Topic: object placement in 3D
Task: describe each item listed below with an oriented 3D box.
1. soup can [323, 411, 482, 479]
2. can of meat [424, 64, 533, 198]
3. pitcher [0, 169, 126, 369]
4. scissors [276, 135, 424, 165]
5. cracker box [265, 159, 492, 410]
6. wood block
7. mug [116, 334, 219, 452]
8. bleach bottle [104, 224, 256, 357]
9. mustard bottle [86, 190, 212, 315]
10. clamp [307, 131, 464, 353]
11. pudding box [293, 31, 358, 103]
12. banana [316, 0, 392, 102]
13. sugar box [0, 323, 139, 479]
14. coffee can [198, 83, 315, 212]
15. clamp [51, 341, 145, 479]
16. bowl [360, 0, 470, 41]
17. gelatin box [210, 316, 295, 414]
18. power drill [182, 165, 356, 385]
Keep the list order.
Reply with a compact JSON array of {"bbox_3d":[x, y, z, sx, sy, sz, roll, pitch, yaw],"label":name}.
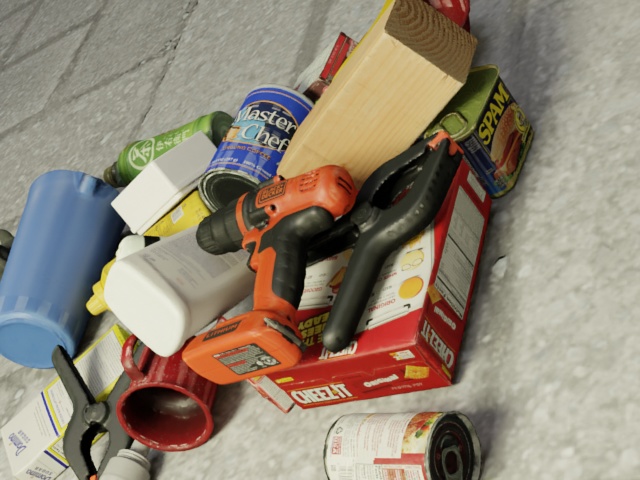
[{"bbox_3d":[0.061,0.164,0.807,0.102,0.068,0.068,-9,44,41],"label":"soup can"},{"bbox_3d":[0.155,-0.101,1.018,0.058,0.084,0.102,-6,45,43],"label":"can of meat"},{"bbox_3d":[-0.333,0.044,1.341,0.145,0.149,0.242,-10,44,18],"label":"pitcher"},{"bbox_3d":[0.058,-0.106,1.147,0.201,0.016,0.096,-28,39,-7],"label":"scissors"},{"bbox_3d":[0.057,0.040,0.962,0.164,0.072,0.213,-16,40,37],"label":"cracker box"},{"bbox_3d":[0.052,-0.129,1.040,0.206,0.090,0.090,-49,12,41],"label":"wood block"},{"bbox_3d":[-0.148,0.135,1.026,0.093,0.117,0.081,-29,28,27],"label":"mug"},{"bbox_3d":[-0.094,0.024,1.075,0.250,0.103,0.068,-28,-29,-49],"label":"bleach bottle"},{"bbox_3d":[-0.200,0.024,1.268,0.191,0.058,0.096,-38,27,4],"label":"mustard bottle"},{"bbox_3d":[0.047,-0.005,0.921,0.210,0.036,0.165,-43,33,7],"label":"clamp"},{"bbox_3d":[-0.001,-0.189,1.304,0.114,0.039,0.090,-36,24,51],"label":"pudding box"},{"bbox_3d":[0.063,-0.229,1.211,0.070,0.037,0.197,9,57,50],"label":"banana"},{"bbox_3d":[-0.261,0.181,1.155,0.176,0.048,0.093,-44,35,0],"label":"sugar box"},{"bbox_3d":[-0.066,-0.096,1.231,0.103,0.102,0.140,-10,44,40],"label":"coffee can"},{"bbox_3d":[-0.211,0.171,1.079,0.120,0.039,0.171,-19,63,15],"label":"clamp"},{"bbox_3d":[0.114,-0.217,1.231,0.162,0.055,0.162,-28,34,21],"label":"bowl"},{"bbox_3d":[-0.063,0.116,0.994,0.030,0.073,0.089,-47,32,-9],"label":"gelatin box"},{"bbox_3d":[-0.059,0.030,0.931,0.185,0.057,0.187,-21,44,40],"label":"power drill"}]
